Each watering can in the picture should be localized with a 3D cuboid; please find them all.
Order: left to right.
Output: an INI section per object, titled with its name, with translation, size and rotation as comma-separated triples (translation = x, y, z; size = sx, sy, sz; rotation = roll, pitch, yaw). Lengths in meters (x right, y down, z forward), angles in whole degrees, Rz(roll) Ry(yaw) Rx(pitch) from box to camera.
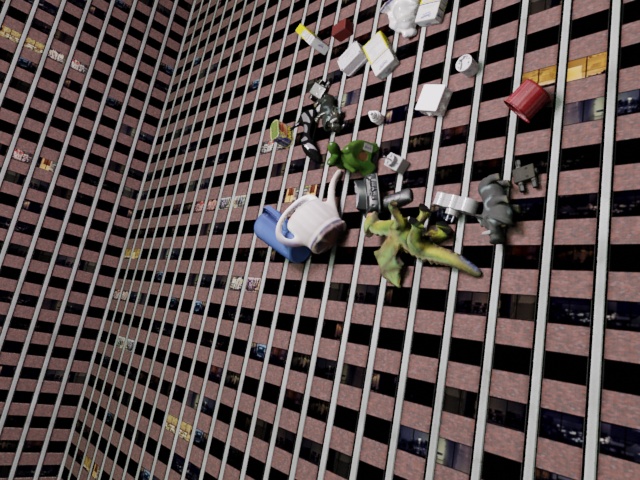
[watering can]
translation = 0.005, -0.091, 1.805
size = 0.350, 0.102, 0.227
rotation = -42, 60, -11

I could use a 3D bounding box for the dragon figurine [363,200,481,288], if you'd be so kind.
[dragon figurine]
translation = 0.263, 0.035, 1.508
size = 0.417, 0.123, 0.238
rotation = 52, 131, 33

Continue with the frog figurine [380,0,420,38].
[frog figurine]
translation = 0.308, -0.801, 1.841
size = 0.136, 0.123, 0.160
rotation = -37, 84, 22
